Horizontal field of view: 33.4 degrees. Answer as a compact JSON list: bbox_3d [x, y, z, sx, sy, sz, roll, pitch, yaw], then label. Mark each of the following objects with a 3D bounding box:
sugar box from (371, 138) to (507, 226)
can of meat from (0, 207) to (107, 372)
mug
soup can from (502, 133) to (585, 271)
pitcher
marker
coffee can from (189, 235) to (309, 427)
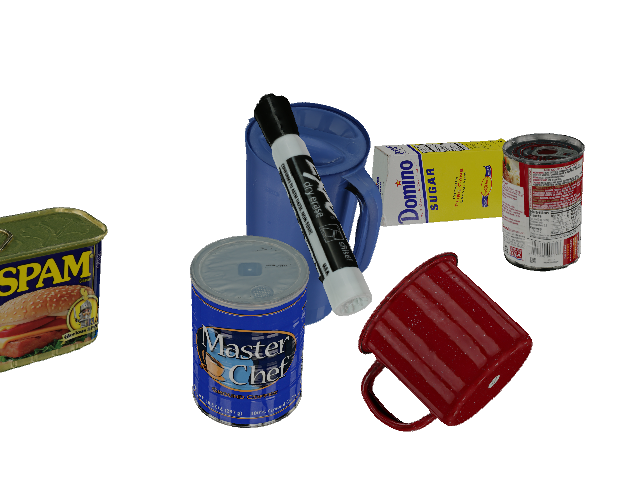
[{"bbox_3d":[0.149,-0.071,1.298,0.176,0.093,0.048,-7,25,-22],"label":"sugar box"},{"bbox_3d":[-0.193,0.032,0.700,0.101,0.084,0.058,-14,30,-41],"label":"can of meat"},{"bbox_3d":[0.078,0.077,0.713,0.081,0.117,0.093,45,5,22],"label":"mug"},{"bbox_3d":[0.191,-0.033,0.915,0.068,0.102,0.068,-4,24,2],"label":"soup can"},{"bbox_3d":[-0.016,-0.016,1.187,0.145,0.243,0.149,3,41,-4],"label":"pitcher"},{"bbox_3d":[-0.006,-0.020,0.503,0.020,0.121,0.020,-18,-27,-10],"label":"marker"},{"bbox_3d":[-0.064,0.081,0.955,0.103,0.140,0.103,2,34,-2],"label":"coffee can"}]
